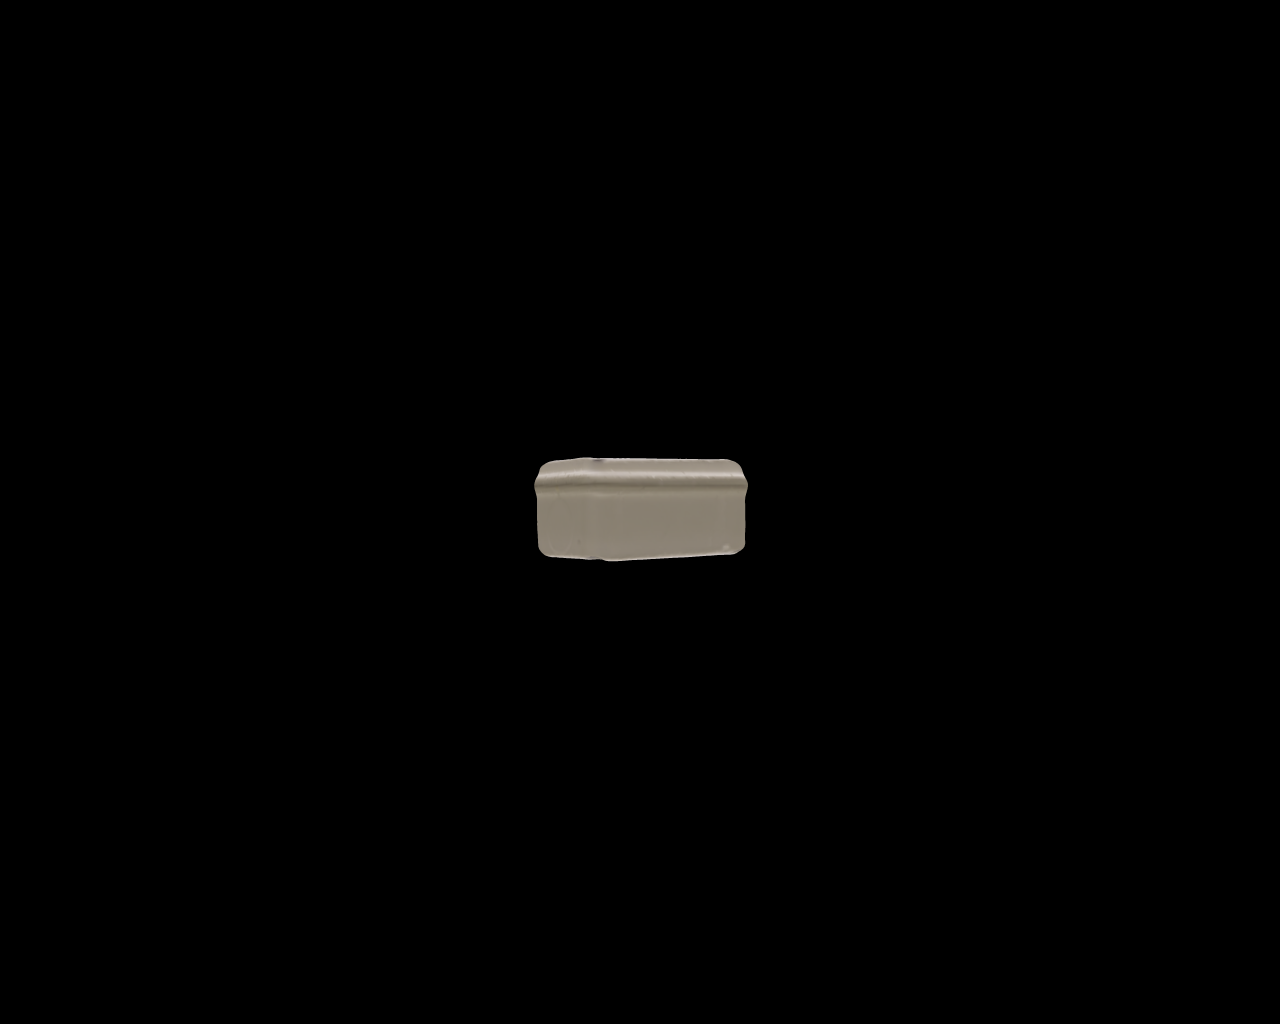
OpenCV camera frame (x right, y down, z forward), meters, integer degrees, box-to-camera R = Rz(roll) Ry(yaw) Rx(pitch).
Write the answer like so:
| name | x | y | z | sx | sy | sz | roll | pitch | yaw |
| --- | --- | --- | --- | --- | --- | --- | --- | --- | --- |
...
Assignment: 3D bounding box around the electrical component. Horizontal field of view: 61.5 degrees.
| name | x | y | z | sx | sy | sz | roll | pitch | yaw |
| --- | --- | --- | --- | --- | --- | --- | --- | --- | --- |
| electrical component | 0.001 | -0.003 | 0.650 | 0.113 | 0.057 | 0.078 | 0 | 0 | -32 |
